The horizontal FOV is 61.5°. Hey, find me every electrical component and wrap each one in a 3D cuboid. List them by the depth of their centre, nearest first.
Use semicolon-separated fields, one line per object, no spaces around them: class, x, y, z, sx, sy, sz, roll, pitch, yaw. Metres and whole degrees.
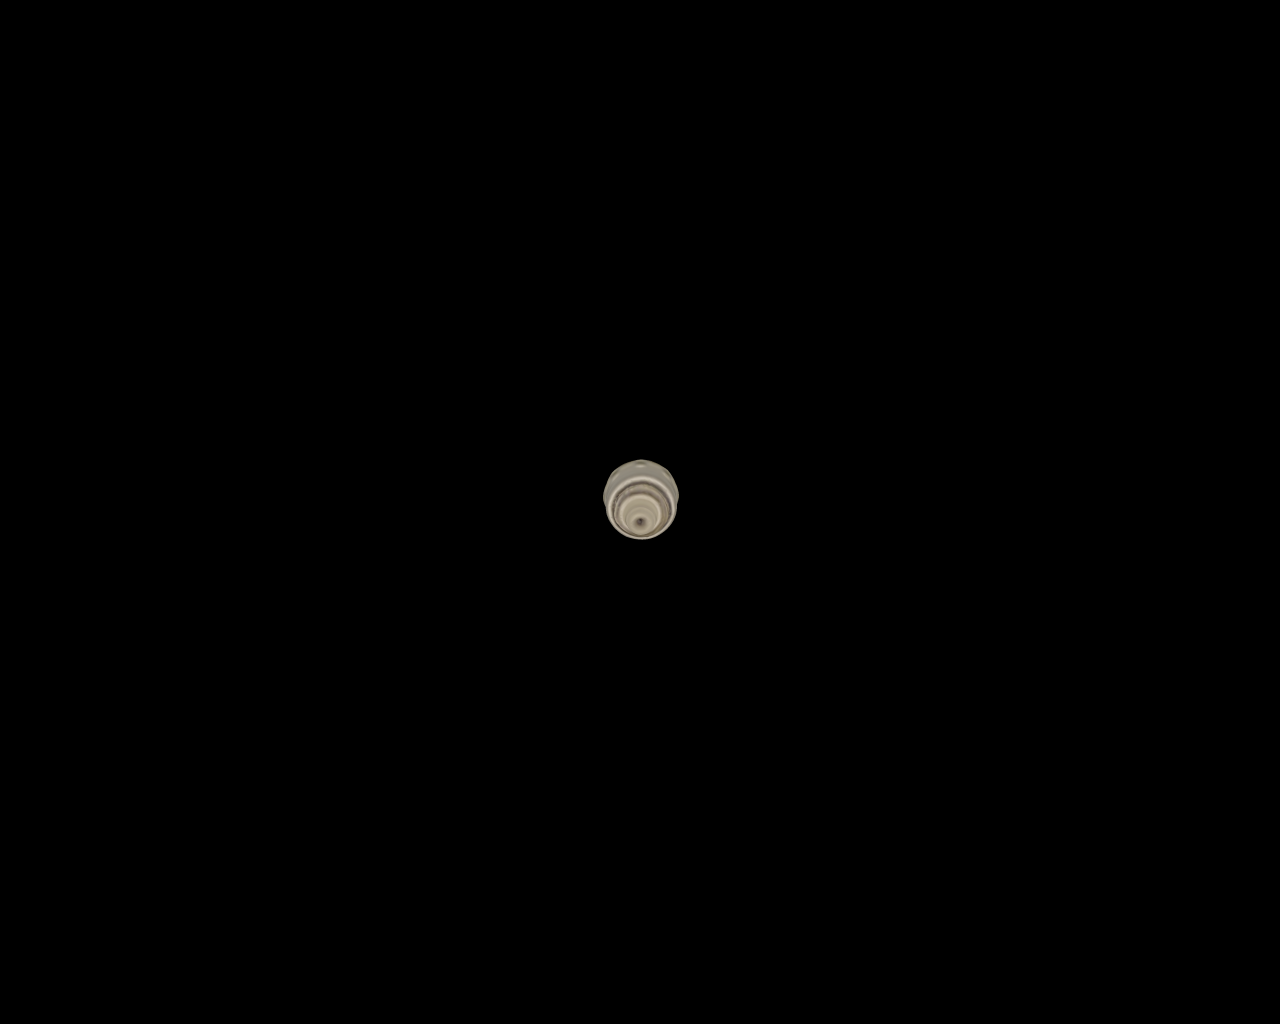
electrical component;0.001;-0.003;0.650;0.048;0.048;0.062;0;18;0
